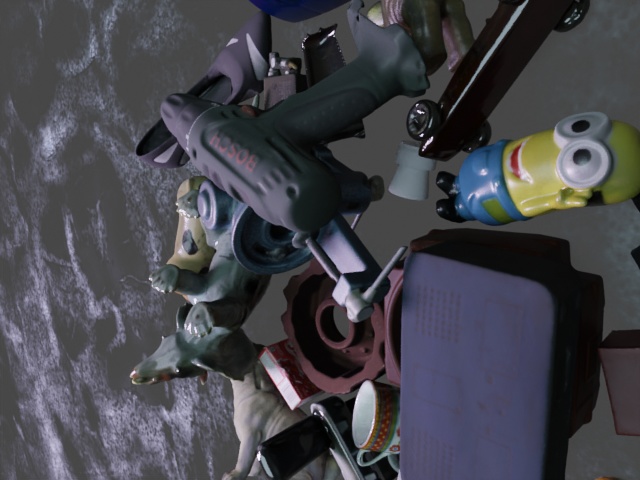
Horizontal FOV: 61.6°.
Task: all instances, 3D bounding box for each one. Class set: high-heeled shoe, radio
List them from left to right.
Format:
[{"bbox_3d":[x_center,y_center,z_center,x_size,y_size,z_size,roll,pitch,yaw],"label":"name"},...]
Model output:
[{"bbox_3d":[-0.162,-0.202,0.729,0.086,0.145,0.248,47,128,24],"label":"high-heeled shoe"},{"bbox_3d":[0.140,0.122,0.457,0.131,0.073,0.229,9,106,40],"label":"radio"}]

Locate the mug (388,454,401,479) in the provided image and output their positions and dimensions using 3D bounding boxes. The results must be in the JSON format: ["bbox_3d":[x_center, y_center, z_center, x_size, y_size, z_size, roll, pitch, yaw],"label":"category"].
[{"bbox_3d":[0.128,0.243,0.612,0.110,0.081,0.107,21,102,53],"label":"mug"}]

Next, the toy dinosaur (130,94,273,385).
[{"bbox_3d":[-0.113,0.026,0.727,0.131,0.192,0.404,19,77,21],"label":"toy dinosaur"}]

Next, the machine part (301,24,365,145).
[{"bbox_3d":[0.009,-0.182,0.638,0.084,0.039,0.138,-9,87,17],"label":"machine part"}]

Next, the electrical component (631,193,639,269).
[{"bbox_3d":[0.291,0.009,0.421,0.075,0.047,0.119,-46,38,35],"label":"electrical component"}]

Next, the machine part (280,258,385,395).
[{"bbox_3d":[0.029,0.102,0.680,0.180,0.056,0.179,9,103,41],"label":"machine part"}]

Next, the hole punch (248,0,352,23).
[{"bbox_3d":[-0.032,-0.307,0.616,0.142,0.116,0.092,2,109,42],"label":"hole punch"}]

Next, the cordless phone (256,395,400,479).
[{"bbox_3d":[0.011,0.269,0.638,0.089,0.184,0.146,-37,73,27],"label":"cordless phone"}]

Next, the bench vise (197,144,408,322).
[{"bbox_3d":[0.002,-0.010,0.550,0.241,0.223,0.128,52,127,41],"label":"bench vise"}]

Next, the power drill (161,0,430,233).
[{"bbox_3d":[-0.024,-0.124,0.479,0.232,0.207,0.085,48,169,38],"label":"power drill"}]

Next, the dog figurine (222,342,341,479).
[{"bbox_3d":[-0.054,0.243,0.771,0.172,0.121,0.190,1,74,2],"label":"dog figurine"}]

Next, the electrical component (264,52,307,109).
[{"bbox_3d":[-0.046,-0.190,0.694,0.078,0.045,0.102,16,109,38],"label":"electrical component"}]

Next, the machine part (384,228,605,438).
[{"bbox_3d":[0.164,0.094,0.535,0.202,0.087,0.200,8,104,42],"label":"machine part"}]

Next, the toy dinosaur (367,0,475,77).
[{"bbox_3d":[0.122,-0.318,0.473,0.199,0.105,0.471,50,128,23],"label":"toy dinosaur"}]

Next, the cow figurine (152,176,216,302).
[{"bbox_3d":[-0.179,0.001,0.800,0.086,0.127,0.194,17,108,42],"label":"cow figurine"}]

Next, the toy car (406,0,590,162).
[{"bbox_3d":[0.153,-0.159,0.489,0.202,0.089,0.053,-58,46,35],"label":"toy car"}]

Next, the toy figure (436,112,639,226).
[{"bbox_3d":[0.193,-0.058,0.482,0.180,0.089,0.082,-18,82,51],"label":"toy figure"}]
